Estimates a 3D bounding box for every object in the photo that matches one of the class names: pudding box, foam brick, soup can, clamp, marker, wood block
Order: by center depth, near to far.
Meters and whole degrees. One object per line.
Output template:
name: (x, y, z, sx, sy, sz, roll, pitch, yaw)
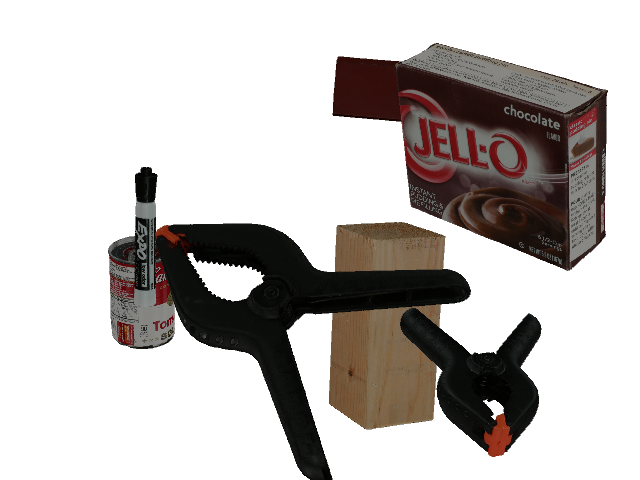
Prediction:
pudding box: (0.093, -0.046, 0.557, 0.114, 0.090, 0.039, 23, 46, 40)
clamp: (-0.019, 0.039, 0.700, 0.210, 0.164, 0.036, 35, -24, 28)
clamp: (0.140, 0.106, 0.860, 0.120, 0.039, 0.171, -7, 34, -7)
marker: (-0.150, -0.003, 0.912, 0.020, 0.121, 0.020, 3, 16, -1)
foam brick: (0.051, -0.141, 0.993, 0.078, 0.051, 0.053, 5, 15, 3)
soup can: (-0.188, 0.055, 1.123, 0.068, 0.102, 0.068, 2, 23, -1)
wood block: (0.070, 0.089, 1.169, 0.090, 0.206, 0.091, -3, 13, -27)
